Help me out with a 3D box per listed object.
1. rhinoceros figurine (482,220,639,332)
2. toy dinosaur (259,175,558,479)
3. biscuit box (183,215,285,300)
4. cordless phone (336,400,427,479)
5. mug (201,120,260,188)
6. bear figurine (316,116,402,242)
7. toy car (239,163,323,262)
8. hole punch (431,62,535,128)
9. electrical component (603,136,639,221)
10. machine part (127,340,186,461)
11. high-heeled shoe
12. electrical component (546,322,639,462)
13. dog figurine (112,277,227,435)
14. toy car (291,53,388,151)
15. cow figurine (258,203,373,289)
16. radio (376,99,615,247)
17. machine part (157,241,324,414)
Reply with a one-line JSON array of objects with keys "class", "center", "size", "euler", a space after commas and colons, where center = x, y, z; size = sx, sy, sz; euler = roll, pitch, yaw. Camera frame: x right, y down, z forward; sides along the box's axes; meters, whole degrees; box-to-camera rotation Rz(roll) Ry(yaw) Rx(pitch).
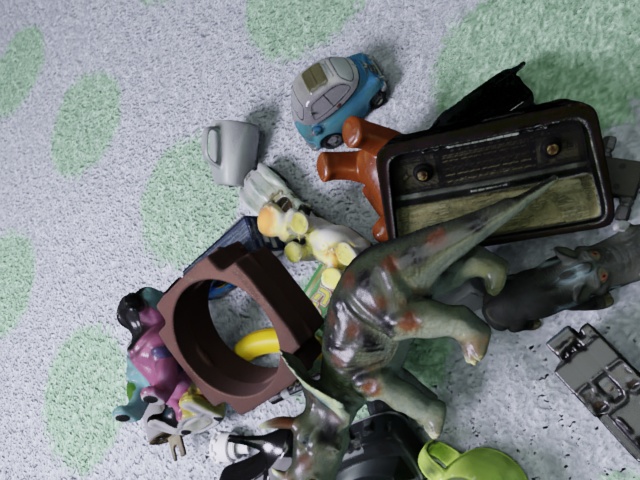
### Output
[{"class": "rhinoceros figurine", "center": [0.262, 0.039, 0.567], "size": [0.190, 0.112, 0.073], "euler": [-29, 62, 34]}, {"class": "toy dinosaur", "center": [0.068, 0.087, 0.565], "size": [0.192, 0.131, 0.404], "euler": [22, 105, 5]}, {"class": "biscuit box", "center": [-0.139, 0.033, 0.833], "size": [0.203, 0.059, 0.063], "euler": [-35, 70, 40]}, {"class": "cordless phone", "center": [0.049, 0.236, 0.693], "size": [0.147, 0.088, 0.184], "euler": [-32, 52, 24]}, {"class": "mug", "center": [-0.151, -0.142, 0.895], "size": [0.081, 0.109, 0.107], "euler": [4, 94, 30]}, {"class": "bear figurine", "center": [0.085, -0.046, 0.701], "size": [0.120, 0.132, 0.196], "euler": [-43, 50, 53]}, {"class": "toy car", "center": [-0.060, -0.046, 0.835], "size": [0.073, 0.056, 0.202], "euler": [-52, 57, 13]}, {"class": "hole punch", "center": [0.219, -0.136, 0.664], "size": [0.142, 0.092, 0.116], "euler": [-37, 29, 24]}, {"class": "electrical component", "center": [0.329, -0.070, 0.601], "size": [0.063, 0.021, 0.094], "euler": [16, 87, 35]}, {"class": "machine part", "center": [-0.266, 0.243, 0.891], "size": [0.079, 0.079, 0.243], "euler": [-37, 62, 21]}, {"class": "high-heeled shoe", "center": [-0.075, 0.361, 0.762], "size": [0.145, 0.086, 0.248], "euler": [11, 112, -3]}, {"class": "electrical component", "center": [0.285, 0.142, 0.523], "size": [0.058, 0.114, 0.134], "euler": [-45, 58, 12]}, {"class": "dog figurine", "center": [-0.227, 0.169, 0.830], "size": [0.108, 0.191, 0.219], "euler": [-38, 39, 33]}, {"class": "toy car", "center": [0.014, -0.215, 0.799], "size": [0.162, 0.103, 0.109], "euler": [-34, 63, 25]}, {"class": "cow figurine", "center": [-0.002, -0.004, 0.725], "size": [0.168, 0.098, 0.068], "euler": [33, 115, 27]}, {"class": "radio", "center": [0.181, -0.066, 0.581], "size": [0.230, 0.073, 0.131], "euler": [-10, 104, 14]}, {"class": "machine part", "center": [-0.109, 0.119, 0.739], "size": [0.201, 0.087, 0.201], "euler": [-40, 85, 31]}]
